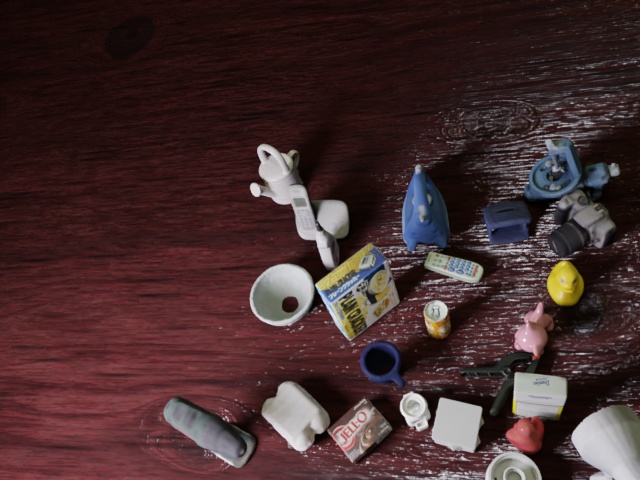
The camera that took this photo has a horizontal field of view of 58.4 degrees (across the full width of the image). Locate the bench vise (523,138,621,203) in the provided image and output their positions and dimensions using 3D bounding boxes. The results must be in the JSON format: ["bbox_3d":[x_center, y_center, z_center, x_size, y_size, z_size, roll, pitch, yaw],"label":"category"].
[{"bbox_3d":[0.594,-0.179,1.359,0.207,0.220,0.121,-20,55,3],"label":"bench vise"}]

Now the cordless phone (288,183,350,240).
[{"bbox_3d":[-0.003,-0.081,1.491,0.147,0.185,0.094,-4,57,14],"label":"cordless phone"}]

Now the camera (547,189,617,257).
[{"bbox_3d":[0.594,-0.035,1.340,0.137,0.101,0.143,-31,55,-5],"label":"camera"}]

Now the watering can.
[{"bbox_3d":[-0.120,-0.187,1.588,0.100,0.194,0.173,7,61,21],"label":"watering can"}]

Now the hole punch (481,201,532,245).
[{"bbox_3d":[0.453,-0.054,1.399,0.108,0.091,0.101,-10,56,10],"label":"hole punch"}]

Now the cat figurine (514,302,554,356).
[{"bbox_3d":[0.457,0.193,1.224,0.067,0.118,0.128,17,64,25],"label":"cat figurine"}]

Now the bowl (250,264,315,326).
[{"bbox_3d":[-0.086,0.148,1.437,0.167,0.075,0.167,-7,57,12],"label":"bowl"}]

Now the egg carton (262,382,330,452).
[{"bbox_3d":[-0.053,0.390,1.276,0.150,0.069,0.107,34,73,31],"label":"egg carton"}]

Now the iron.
[{"bbox_3d":[0.259,-0.105,1.457,0.118,0.142,0.258,-7,57,12],"label":"iron"}]

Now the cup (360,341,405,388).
[{"bbox_3d":[0.150,0.290,1.265,0.092,0.095,0.117,-40,56,-11],"label":"cup"}]

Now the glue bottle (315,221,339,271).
[{"bbox_3d":[0.013,0.005,1.439,0.037,0.173,0.078,-7,57,12],"label":"glue bottle"}]

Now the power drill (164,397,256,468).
[{"bbox_3d":[-0.217,0.417,1.221,0.228,0.209,0.076,19,65,26],"label":"power drill"}]

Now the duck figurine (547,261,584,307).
[{"bbox_3d":[0.553,0.086,1.284,0.077,0.086,0.104,1,59,17],"label":"duck figurine"}]

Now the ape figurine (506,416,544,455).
[{"bbox_3d":[0.408,0.380,1.134,0.077,0.092,0.076,-10,56,10],"label":"ape figurine"}]

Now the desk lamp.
[{"bbox_3d":[0.535,0.415,1.000,0.118,0.214,0.203,-22,55,2],"label":"desk lamp"}]
